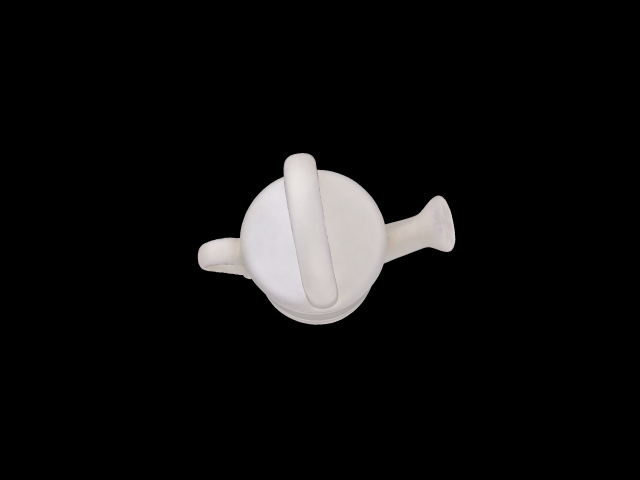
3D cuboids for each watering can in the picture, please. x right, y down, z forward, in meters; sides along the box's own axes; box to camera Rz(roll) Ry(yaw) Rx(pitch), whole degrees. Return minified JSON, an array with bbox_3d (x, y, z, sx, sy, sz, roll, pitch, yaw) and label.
[{"bbox_3d":[0.003,-0.001,0.400,0.173,0.194,0.101,-28,79,-5],"label":"watering can"}]
